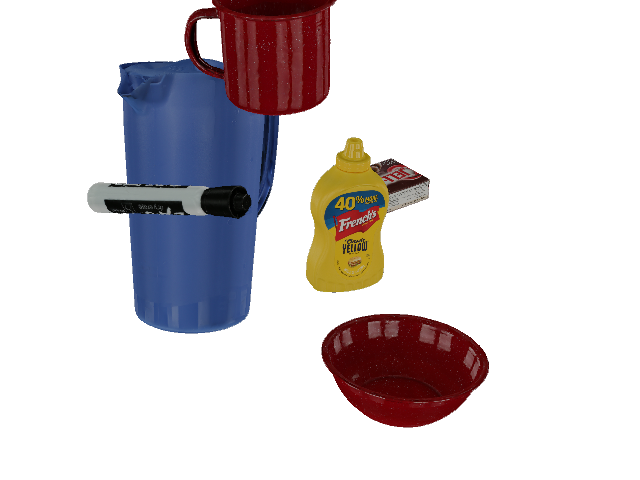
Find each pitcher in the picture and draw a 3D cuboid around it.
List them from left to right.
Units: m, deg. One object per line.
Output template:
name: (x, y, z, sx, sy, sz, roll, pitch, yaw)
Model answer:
pitcher: (-0.109, -0.046, 0.987, 0.149, 0.243, 0.145, 0, 14, -7)

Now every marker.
marker: (-0.090, -0.024, 0.632, 0.121, 0.020, 0.020, 3, 2, 36)

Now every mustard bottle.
mustard bottle: (0.035, -0.033, 1.291, 0.096, 0.192, 0.058, -7, 29, -19)

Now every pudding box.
pudding box: (0.092, -0.079, 1.593, 0.113, 0.039, 0.090, -22, 35, -30)

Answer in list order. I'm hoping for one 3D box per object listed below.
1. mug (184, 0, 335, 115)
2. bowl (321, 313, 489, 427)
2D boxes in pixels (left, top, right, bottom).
mug: (-0.046, -0.147, 0.809, 0.117, 0.081, 0.093, 2, 33, 5)
bowl: (0.080, 0.133, 1.037, 0.162, 0.055, 0.162, 3, 25, -2)
